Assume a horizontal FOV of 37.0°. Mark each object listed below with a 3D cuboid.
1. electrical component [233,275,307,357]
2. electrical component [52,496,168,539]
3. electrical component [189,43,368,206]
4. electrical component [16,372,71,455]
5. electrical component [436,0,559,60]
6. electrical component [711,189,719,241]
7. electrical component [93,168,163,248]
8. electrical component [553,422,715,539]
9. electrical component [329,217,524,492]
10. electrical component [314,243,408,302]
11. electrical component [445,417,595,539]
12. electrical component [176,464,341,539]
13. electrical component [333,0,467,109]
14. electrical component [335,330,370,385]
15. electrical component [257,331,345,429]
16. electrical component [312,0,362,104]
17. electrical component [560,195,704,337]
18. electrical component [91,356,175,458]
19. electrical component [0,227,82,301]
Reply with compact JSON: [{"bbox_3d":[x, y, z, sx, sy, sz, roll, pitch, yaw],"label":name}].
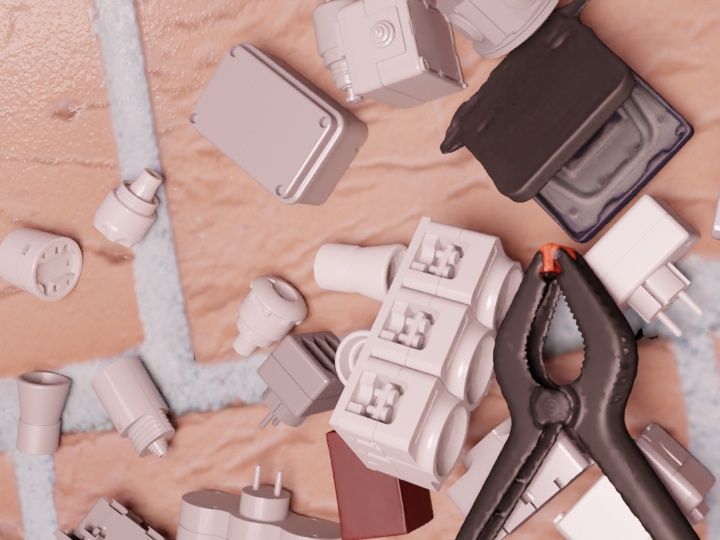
[{"bbox_3d":[-0.073,0.038,0.813,0.048,0.048,0.062,47,115,19],"label":"electrical component"},{"bbox_3d":[-0.173,0.236,0.843,0.121,0.078,0.063,30,72,23],"label":"electrical component"},{"bbox_3d":[-0.062,-0.108,0.801,0.113,0.057,0.078,40,106,21],"label":"electrical component"},{"bbox_3d":[-0.271,0.123,0.910,0.044,0.044,0.065,12,99,26],"label":"electrical component"},{"bbox_3d":[0.094,-0.184,0.710,0.051,0.080,0.080,37,110,-22],"label":"electrical component"},{"bbox_3d":[0.246,-0.062,0.622,0.056,0.109,0.108,12,94,23],"label":"electrical component"},{"bbox_3d":[-0.183,-0.053,0.867,0.043,0.043,0.062,43,106,20],"label":"electrical component"},{"bbox_3d":[0.173,0.154,0.680,0.061,0.062,0.096,44,109,18],"label":"electrical component"},{"bbox_3d":[0.050,0.056,0.695,0.062,0.089,0.150,16,68,25],"label":"electrical component"},{"bbox_3d":[0.000,0.000,0.780,0.065,0.044,0.044,7,93,31],"label":"electrical component"},{"bbox_3d":[0.107,0.133,0.720,0.089,0.050,0.055,-46,71,18],"label":"electrical component"},{"bbox_3d":[-0.073,0.184,0.805,0.138,0.052,0.073,9,93,26],"label":"electrical component"},{"bbox_3d":[0.023,-0.151,0.738,0.061,0.096,0.061,-15,83,26],"label":"electrical component"},{"bbox_3d":[0.014,0.064,0.763,0.045,0.055,0.045,0,89,26],"label":"electrical component"},{"bbox_3d":[-0.045,0.088,0.786,0.047,0.066,0.076,47,108,19],"label":"electrical component"},{"bbox_3d":[-0.011,-0.161,0.786,0.040,0.040,0.078,-12,84,25],"label":"electrical component"},{"bbox_3d":[0.184,0.008,0.685,0.075,0.047,0.083,48,109,18],"label":"electrical component"},{"bbox_3d":[-0.177,0.114,0.862,0.043,0.043,0.081,-40,73,20],"label":"electrical component"},{"bbox_3d":[-0.270,-0.006,0.904,0.047,0.055,0.055,17,97,28],"label":"electrical component"}]
